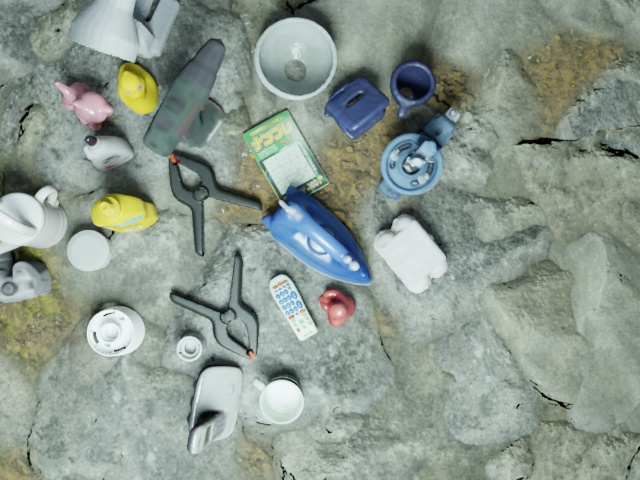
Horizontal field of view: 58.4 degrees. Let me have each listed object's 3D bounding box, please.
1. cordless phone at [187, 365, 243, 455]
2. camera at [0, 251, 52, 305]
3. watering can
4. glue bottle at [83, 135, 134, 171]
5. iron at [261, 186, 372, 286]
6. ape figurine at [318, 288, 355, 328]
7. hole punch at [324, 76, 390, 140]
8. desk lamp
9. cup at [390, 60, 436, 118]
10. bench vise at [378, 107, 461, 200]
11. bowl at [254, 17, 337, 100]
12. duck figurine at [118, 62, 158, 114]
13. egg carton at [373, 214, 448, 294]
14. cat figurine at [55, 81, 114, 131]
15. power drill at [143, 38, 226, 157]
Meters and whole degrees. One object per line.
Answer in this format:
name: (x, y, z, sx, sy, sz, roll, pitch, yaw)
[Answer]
cordless phone: (-0.203, 0.315, 1.073, 0.094, 0.185, 0.148, 7, 87, -2)
camera: (-0.618, 0.056, 1.109, 0.143, 0.100, 0.137, -12, 88, -3)
watering can: (-0.562, -0.031, 1.069, 0.101, 0.194, 0.173, 19, 86, -1)
glue bottle: (-0.414, -0.174, 1.094, 0.078, 0.173, 0.037, -31, 88, -4)
iron: (0.010, 0.004, 1.121, 0.258, 0.141, 0.119, 39, 86, 0)
ape figurine: (0.035, 0.137, 1.140, 0.076, 0.092, 0.078, 7, 87, -2)
hole punch: (0.073, -0.273, 1.163, 0.109, 0.091, 0.101, -39, 89, -4)
desk lamp: (-0.371, -0.423, 1.089, 0.118, 0.213, 0.203, 20, 86, -1)
cup: (0.178, -0.295, 1.167, 0.091, 0.095, 0.118, 19, 86, -1)
bench vise: (0.192, -0.182, 1.100, 0.121, 0.219, 0.207, 22, 86, -1)
bowl: (-0.049, -0.360, 1.170, 0.167, 0.074, 0.167, 0, 87, -3)
duck figurine: (-0.373, -0.312, 1.147, 0.077, 0.086, 0.104, -23, 88, -3)
egg carton: (0.186, 0.027, 1.164, 0.107, 0.069, 0.150, -41, 89, -4)
cat figurine: (-0.462, -0.269, 1.124, 0.128, 0.117, 0.067, 37, 86, 0)
power drill: (-0.242, -0.254, 1.089, 0.075, 0.208, 0.230, 32, 86, 0)
